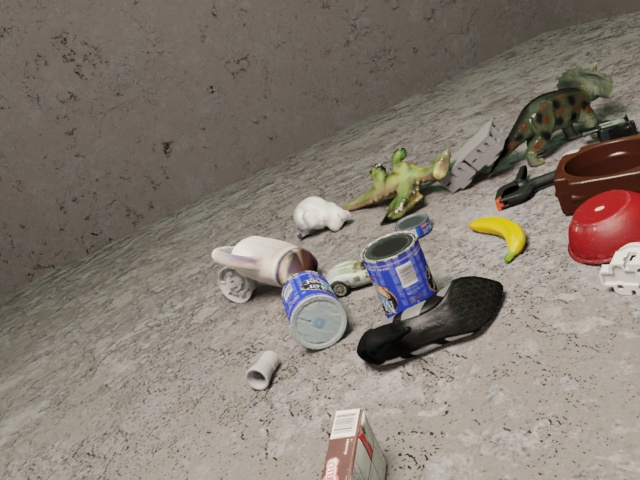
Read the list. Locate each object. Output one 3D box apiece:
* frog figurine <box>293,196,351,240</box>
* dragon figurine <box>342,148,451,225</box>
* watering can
[{"bbox_3d":[0.005,-0.075,1.489,0.138,0.123,0.158,-14,-4,-39],"label":"frog figurine"},{"bbox_3d":[0.199,-0.129,1.431,0.405,0.121,0.248,-36,18,28],"label":"dragon figurine"},{"bbox_3d":[-0.102,0.049,1.250,0.225,0.104,0.347,14,6,29],"label":"watering can"}]
